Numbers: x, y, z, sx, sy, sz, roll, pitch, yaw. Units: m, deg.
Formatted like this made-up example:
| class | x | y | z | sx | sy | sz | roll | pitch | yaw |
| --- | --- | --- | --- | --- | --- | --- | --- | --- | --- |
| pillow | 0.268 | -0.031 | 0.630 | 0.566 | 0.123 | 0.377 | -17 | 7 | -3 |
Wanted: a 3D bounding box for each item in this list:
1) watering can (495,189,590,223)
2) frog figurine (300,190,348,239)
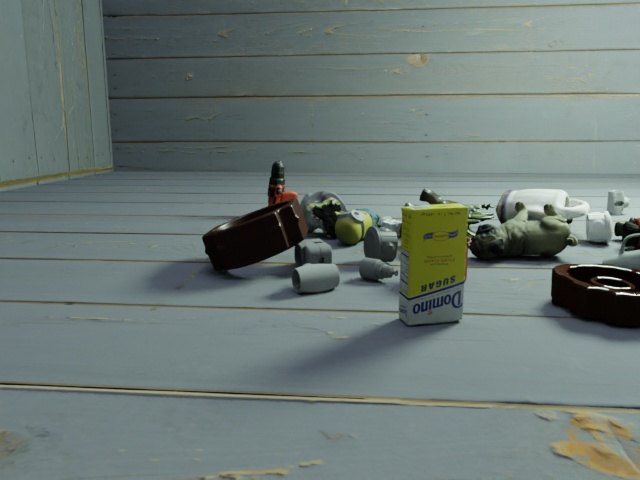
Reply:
| class | x | y | z | sx | sy | sz | roll | pitch | yaw |
| --- | --- | --- | --- | --- | --- | --- | --- | --- | --- |
| watering can | 0.571 | -0.077 | 1.353 | 0.224 | 0.103 | 0.350 | 3 | 12 | 37 |
| frog figurine | 0.004 | -0.071 | 1.412 | 0.137 | 0.123 | 0.159 | 31 | -5 | -14 |
